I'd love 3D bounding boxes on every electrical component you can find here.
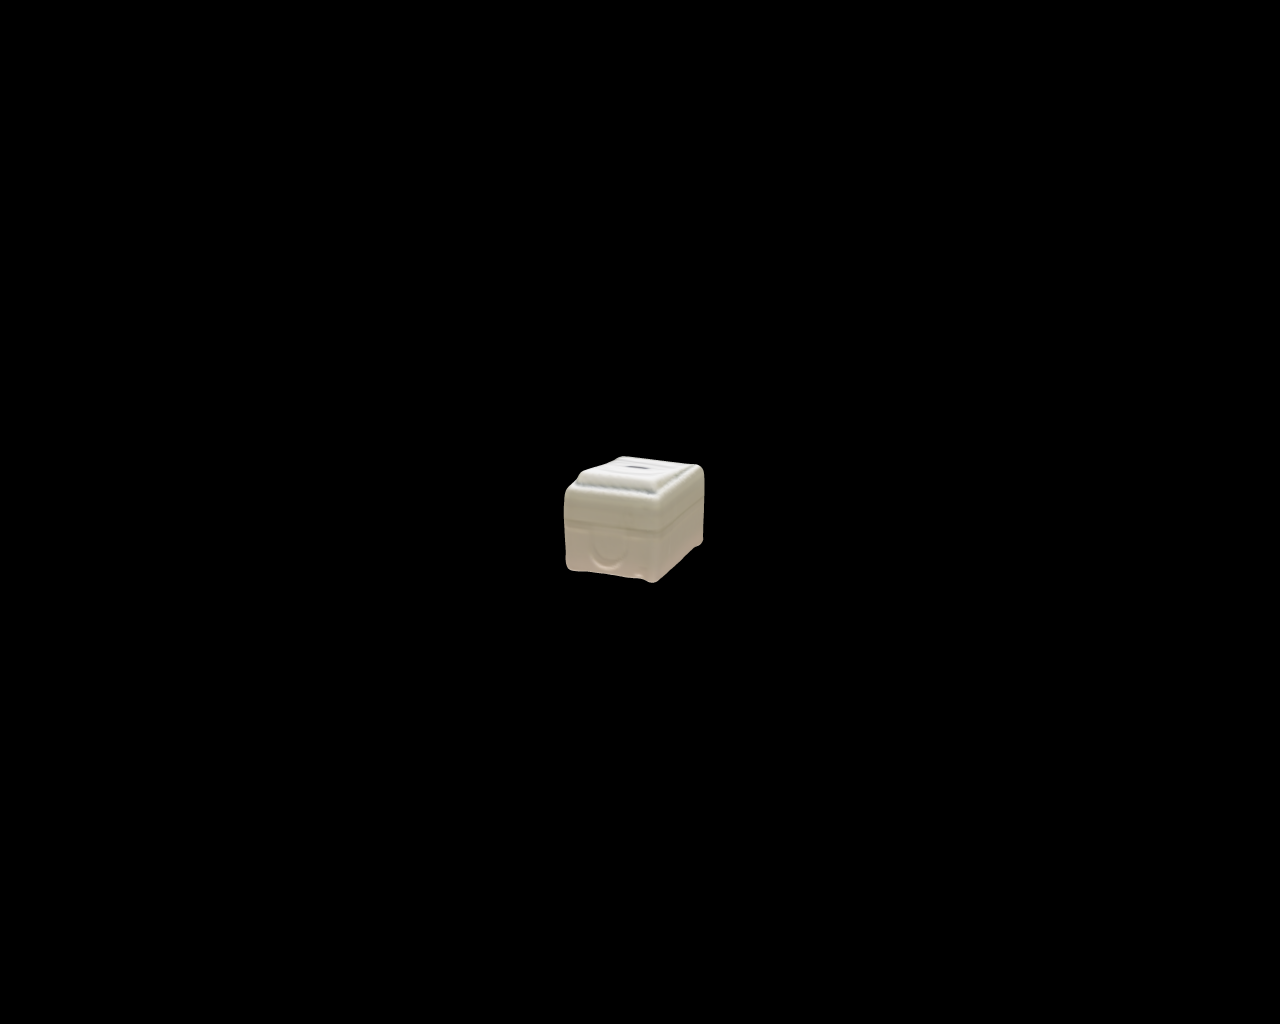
[{"bbox_3d":[0.001,-0.003,0.650,0.062,0.061,0.096,8,20,22],"label":"electrical component"}]
